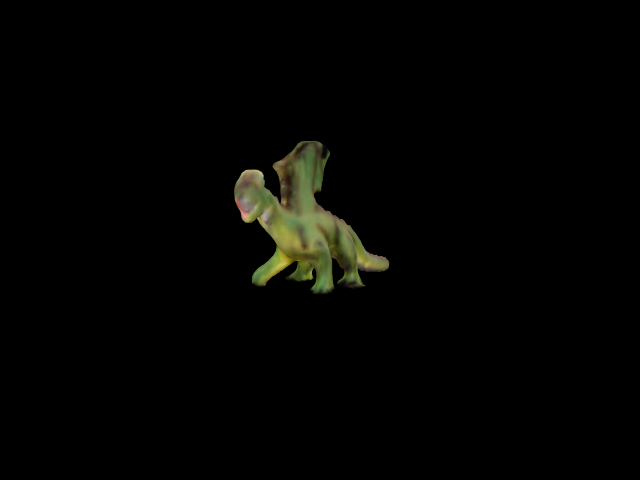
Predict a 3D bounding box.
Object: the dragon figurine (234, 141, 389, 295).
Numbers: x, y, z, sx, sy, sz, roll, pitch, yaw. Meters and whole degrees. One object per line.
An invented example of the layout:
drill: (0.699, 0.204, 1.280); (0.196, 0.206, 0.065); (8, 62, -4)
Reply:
dragon figurine: (0.003, -0.043, 0.850); (0.122, 0.242, 0.412); (2, 5, 36)
